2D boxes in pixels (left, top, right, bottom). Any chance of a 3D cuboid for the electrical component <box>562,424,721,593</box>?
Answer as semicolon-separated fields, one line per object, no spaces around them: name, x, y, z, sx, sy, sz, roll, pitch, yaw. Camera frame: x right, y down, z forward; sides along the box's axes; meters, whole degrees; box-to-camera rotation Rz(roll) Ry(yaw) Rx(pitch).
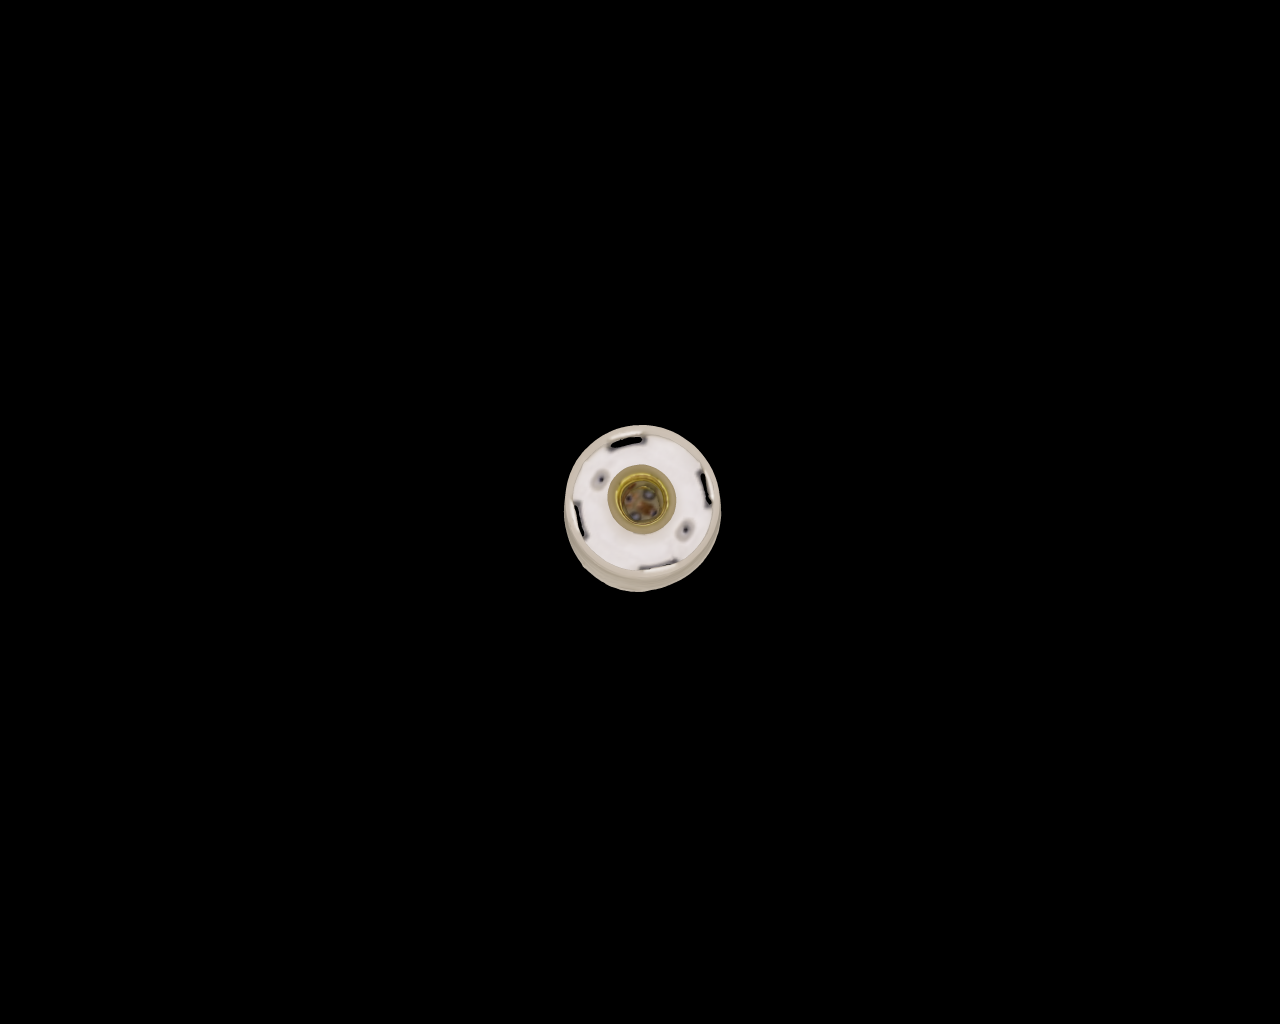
electrical component;0.001;-0.003;0.650;0.099;0.099;0.064;0;-9;0
